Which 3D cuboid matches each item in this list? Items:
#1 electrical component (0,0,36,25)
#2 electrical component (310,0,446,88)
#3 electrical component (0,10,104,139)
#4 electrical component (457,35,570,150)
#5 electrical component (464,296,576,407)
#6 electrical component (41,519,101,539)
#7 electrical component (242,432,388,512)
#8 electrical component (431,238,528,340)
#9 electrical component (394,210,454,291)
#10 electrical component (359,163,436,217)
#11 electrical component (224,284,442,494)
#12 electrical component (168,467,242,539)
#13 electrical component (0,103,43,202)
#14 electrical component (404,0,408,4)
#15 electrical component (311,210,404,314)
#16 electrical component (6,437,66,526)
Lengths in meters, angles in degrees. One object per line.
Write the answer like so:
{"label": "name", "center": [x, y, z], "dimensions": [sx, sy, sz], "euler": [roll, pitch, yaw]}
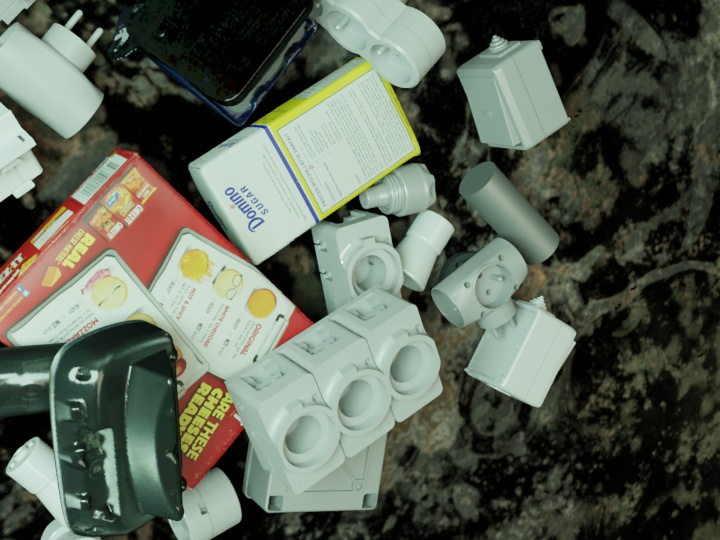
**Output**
{"label": "electrical component", "center": [-0.256, -0.192, 0.736], "dimensions": [0.055, 0.066, 0.048], "euler": [-48, 153, -4]}
{"label": "electrical component", "center": [0.011, -0.213, 0.849], "dimensions": [0.138, 0.052, 0.073], "euler": [38, 70, 4]}
{"label": "electrical component", "center": [-0.217, -0.149, 0.769], "dimensions": [0.077, 0.044, 0.079], "euler": [41, 79, -28]}
{"label": "electrical component", "center": [0.129, -0.157, 0.943], "dimensions": [0.061, 0.062, 0.096], "euler": [-35, 114, -18]}
{"label": "electrical component", "center": [0.154, 0.071, 0.999], "dimensions": [0.061, 0.062, 0.096], "euler": [30, 85, -29]}
{"label": "electrical component", "center": [-0.220, 0.218, 0.829], "dimensions": [0.045, 0.055, 0.045], "euler": [-5, 102, -27]}
{"label": "electrical component", "center": [-0.036, 0.146, 0.914], "dimensions": [0.109, 0.056, 0.108], "euler": [5, 97, -29]}
{"label": "electrical component", "center": [0.114, 0.025, 0.952], "dimensions": [0.077, 0.044, 0.079], "euler": [-38, 114, -17]}
{"label": "electrical component", "center": [0.053, -0.020, 0.941], "dimensions": [0.044, 0.044, 0.065], "euler": [40, 75, -28]}
{"label": "electrical component", "center": [0.030, -0.066, 0.918], "dimensions": [0.062, 0.043, 0.043], "euler": [-14, 105, -24]}
{"label": "electrical component", "center": [-0.015, 0.092, 0.837], "dimensions": [0.150, 0.062, 0.089], "euler": [-32, 122, -22]}
{"label": "electrical component", "center": [-0.129, 0.192, 0.875], "dimensions": [0.047, 0.055, 0.055], "euler": [-22, 109, -27]}
{"label": "electrical component", "center": [-0.285, -0.061, 0.734], "dimensions": [0.121, 0.079, 0.063], "euler": [-39, 143, -17]}
{"label": "electrical component", "center": [0.040, -0.251, 0.891], "dimensions": [0.044, 0.044, 0.065], "euler": [41, 84, -28]}
{"label": "electrical component", "center": [0.000, 0.000, 0.906], "dimensions": [0.050, 0.056, 0.089], "euler": [-18, 107, -24]}
{"label": "electrical component", "center": [-0.235, 0.158, 0.819], "dimensions": [0.044, 0.044, 0.065], "euler": [-48, 112, -12]}
